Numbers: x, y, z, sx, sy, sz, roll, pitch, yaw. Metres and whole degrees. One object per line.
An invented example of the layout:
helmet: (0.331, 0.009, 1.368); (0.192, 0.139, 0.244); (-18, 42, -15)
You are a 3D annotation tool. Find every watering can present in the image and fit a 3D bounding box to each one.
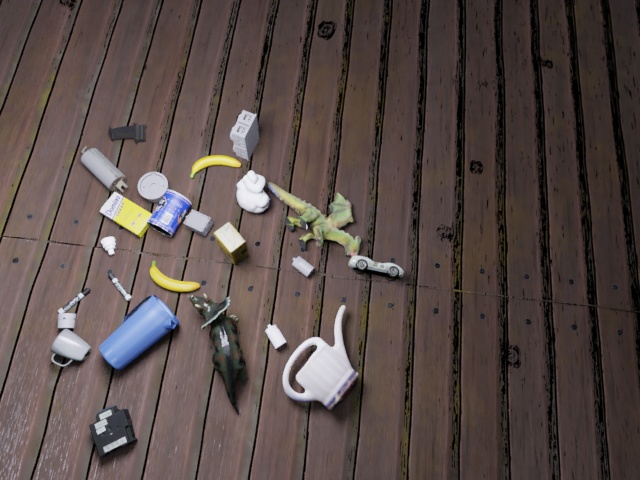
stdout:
watering can: (0.036, 0.403, 1.710); (0.225, 0.102, 0.351); (40, 73, 10)

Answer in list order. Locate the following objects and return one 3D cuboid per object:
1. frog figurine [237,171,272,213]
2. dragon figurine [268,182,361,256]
frog figurine: (-0.243, -0.172, 1.871); (0.123, 0.157, 0.138); (-39, 78, -13)
dragon figurine: (0.006, -0.096, 1.908); (0.245, 0.120, 0.414); (-26, 75, -29)
